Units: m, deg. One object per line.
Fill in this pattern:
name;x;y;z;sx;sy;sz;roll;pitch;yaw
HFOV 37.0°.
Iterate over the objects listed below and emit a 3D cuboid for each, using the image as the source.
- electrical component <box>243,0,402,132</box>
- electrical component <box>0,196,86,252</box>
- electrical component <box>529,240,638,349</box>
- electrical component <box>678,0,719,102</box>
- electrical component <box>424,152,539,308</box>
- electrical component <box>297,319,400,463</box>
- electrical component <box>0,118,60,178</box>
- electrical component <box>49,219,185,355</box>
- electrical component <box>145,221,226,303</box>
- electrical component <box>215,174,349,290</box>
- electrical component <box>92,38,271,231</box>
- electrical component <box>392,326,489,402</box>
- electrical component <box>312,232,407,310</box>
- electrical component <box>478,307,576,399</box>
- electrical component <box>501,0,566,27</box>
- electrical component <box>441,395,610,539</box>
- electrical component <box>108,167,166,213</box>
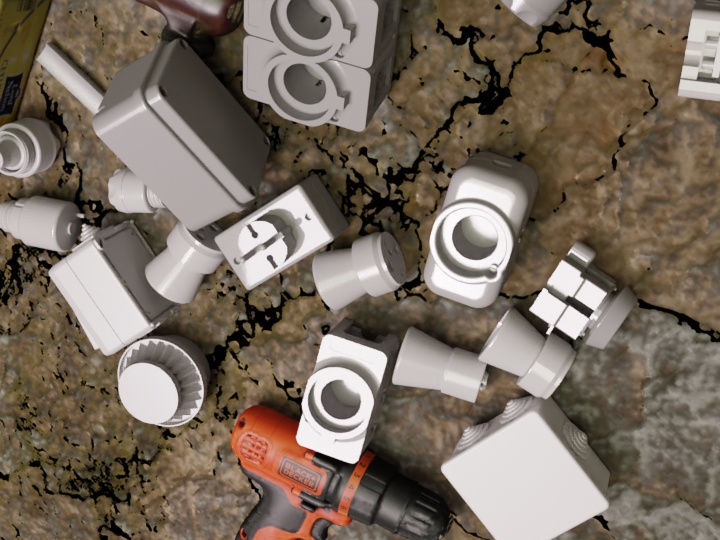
electrical component;-0.024;-0.172;0.689;0.089;0.061;0.150;19;135;12
electrical component;-0.259;-0.039;0.852;0.078;0.040;0.040;11;111;15
electrical component;0.155;0.022;0.733;0.055;0.048;0.066;35;115;13
electrical component;0.222;-0.130;0.635;0.056;0.089;0.050;10;111;15
electrical component;0.082;-0.026;0.733;0.054;0.059;0.095;20;113;11
electrical component;-0.009;0.090;0.798;0.050;0.056;0.089;18;106;10
electrical component;-0.263;-0.091;0.824;0.043;0.062;0.043;6;110;17
electrical component;-0.194;0.009;0.835;0.061;0.061;0.096;-31;96;24
electrical component;-0.131;-0.009;0.818;0.045;0.045;0.055;41;115;2
electrical component;-0.063;-0.022;0.774;0.083;0.075;0.047;-30;97;25
electrical component;-0.120;-0.094;0.749;0.057;0.078;0.113;-24;125;26
electrical component;0.061;0.071;0.784;0.065;0.044;0.044;17;112;7
electrical component;0.000;0.000;0.777;0.055;0.045;0.045;-19;101;22
electrical component;0.118;0.059;0.758;0.055;0.045;0.045;33;115;5
electrical component;0.117;-0.188;0.676;0.043;0.043;0.062;44;115;0
electrical component;0.123;0.146;0.783;0.100;0.048;0.099;-37;94;25
electrical component;-0.157;-0.060;0.815;0.061;0.035;0.035;3;109;15
